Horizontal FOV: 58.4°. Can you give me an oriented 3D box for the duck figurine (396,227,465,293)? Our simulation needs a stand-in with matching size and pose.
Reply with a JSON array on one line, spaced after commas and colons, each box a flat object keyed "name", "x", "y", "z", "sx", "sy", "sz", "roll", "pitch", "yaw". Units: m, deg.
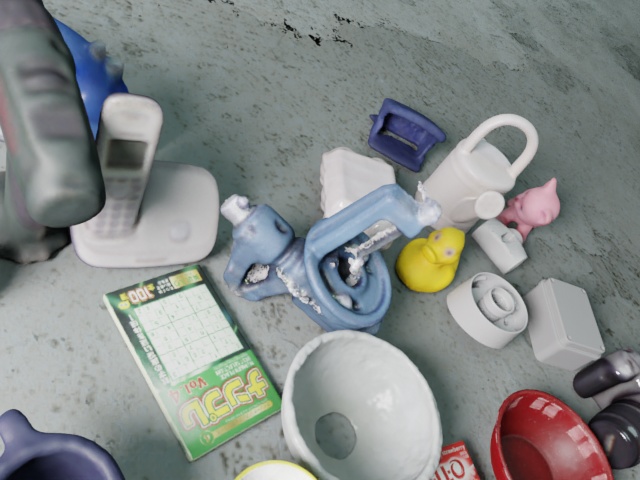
[{"name": "duck figurine", "x": 0.159, "y": 0.016, "z": 0.756, "sx": 0.105, "sy": 0.086, "sz": 0.077, "roll": -20, "pitch": 67, "yaw": -41}]

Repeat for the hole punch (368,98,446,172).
[{"name": "hole punch", "x": 0.138, "y": -0.182, "z": 0.903, "sx": 0.109, "sy": 0.091, "sz": 0.101, "roll": 27, "pitch": 45, "yaw": -10}]

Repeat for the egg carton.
[{"name": "egg carton", "x": 0.050, "y": -0.054, "z": 0.757, "sx": 0.107, "sy": 0.069, "sz": 0.150, "roll": 15, "pitch": 48, "yaw": -21}]

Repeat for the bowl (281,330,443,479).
[{"name": "bowl", "x": 0.030, "y": 0.176, "z": 0.551, "sx": 0.168, "sy": 0.074, "sz": 0.167, "roll": 17, "pitch": 47, "yaw": -19}]

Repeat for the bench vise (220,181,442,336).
[{"name": "bench vise", "x": 0.005, "y": 0.011, "z": 0.567, "sx": 0.208, "sy": 0.219, "sz": 0.121, "roll": 18, "pitch": 47, "yaw": -19}]

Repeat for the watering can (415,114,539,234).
[{"name": "watering can", "x": 0.230, "y": -0.093, "z": 0.813, "sx": 0.101, "sy": 0.194, "sz": 0.172, "roll": 8, "pitch": 51, "yaw": -27}]

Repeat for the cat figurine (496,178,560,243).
[{"name": "cat figurine", "x": 0.344, "y": -0.056, "z": 0.910, "sx": 0.067, "sy": 0.117, "sz": 0.128, "roll": 43, "pitch": 44, "yaw": 6}]

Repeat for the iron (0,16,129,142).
[{"name": "iron", "x": -0.293, "y": -0.181, "z": 0.595, "sx": 0.259, "sy": 0.141, "sz": 0.118, "roll": 16, "pitch": 48, "yaw": -21}]

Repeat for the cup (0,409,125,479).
[{"name": "cup", "x": -0.193, "y": 0.181, "z": 0.391, "sx": 0.092, "sy": 0.095, "sz": 0.117, "roll": -22, "pitch": 68, "yaw": -42}]

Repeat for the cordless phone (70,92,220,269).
[{"name": "cordless phone", "x": -0.155, "y": -0.056, "z": 0.547, "sx": 0.148, "sy": 0.185, "sz": 0.094, "roll": -4, "pitch": 57, "yaw": -35}]

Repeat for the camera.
[{"name": "camera", "x": 0.393, "y": 0.218, "z": 0.726, "sx": 0.137, "sy": 0.100, "sz": 0.143, "roll": -11, "pitch": 61, "yaw": -38}]

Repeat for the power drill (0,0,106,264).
[{"name": "power drill", "x": -0.254, "y": -0.087, "z": 0.494, "sx": 0.076, "sy": 0.208, "sz": 0.229, "roll": -13, "pitch": 62, "yaw": -38}]
